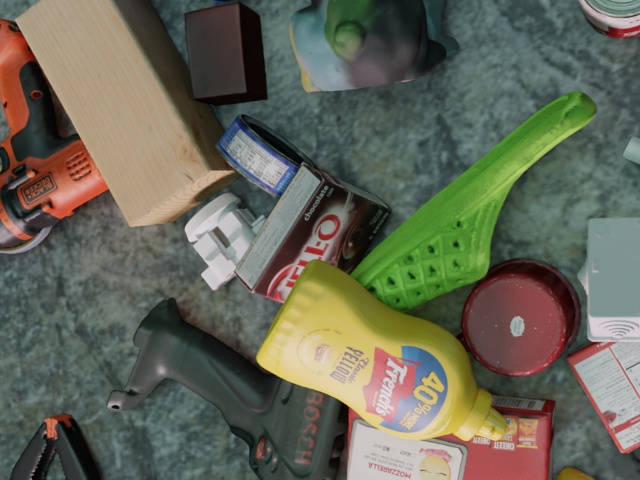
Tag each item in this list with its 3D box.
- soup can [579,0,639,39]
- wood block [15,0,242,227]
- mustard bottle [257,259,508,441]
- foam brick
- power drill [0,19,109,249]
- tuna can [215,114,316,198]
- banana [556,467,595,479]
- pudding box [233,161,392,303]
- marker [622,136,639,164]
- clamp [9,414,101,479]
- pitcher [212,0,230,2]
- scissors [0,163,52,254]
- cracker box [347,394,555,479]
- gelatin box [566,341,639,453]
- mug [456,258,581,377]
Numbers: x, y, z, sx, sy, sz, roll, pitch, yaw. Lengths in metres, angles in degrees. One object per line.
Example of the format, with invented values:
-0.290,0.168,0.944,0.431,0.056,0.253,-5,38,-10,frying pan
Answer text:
0.228,-0.192,0.800,0.068,0.102,0.068,1,92,16,soup can
-0.162,-0.124,0.928,0.091,0.090,0.206,-32,84,16,wood block
0.054,0.098,0.804,0.191,0.058,0.096,29,119,-1,mustard bottle
-0.081,-0.159,0.921,0.053,0.051,0.078,-5,91,17,foam brick
-0.292,-0.091,0.975,0.184,0.057,0.188,-28,81,10,power drill
-0.043,-0.068,0.896,0.086,0.086,0.034,39,101,12,tuna can
0.244,0.274,0.849,0.070,0.037,0.198,-14,88,16,banana
-0.006,0.001,0.884,0.039,0.089,0.113,40,103,42,pudding box
0.295,-0.047,0.829,0.121,0.020,0.020,27,100,14,marker
-0.259,0.270,1.001,0.165,0.036,0.210,-4,89,18,clamp
-0.147,-0.311,0.891,0.243,0.149,0.145,37,107,15,pitcher
-0.348,-0.009,1.027,0.202,0.016,0.096,-17,86,17,scissors
0.105,0.231,0.872,0.164,0.072,0.214,2,94,17,cracker box
0.249,0.113,0.845,0.073,0.030,0.089,-31,83,14,gelatin box
0.146,0.067,0.846,0.117,0.081,0.093,-23,86,16,mug
